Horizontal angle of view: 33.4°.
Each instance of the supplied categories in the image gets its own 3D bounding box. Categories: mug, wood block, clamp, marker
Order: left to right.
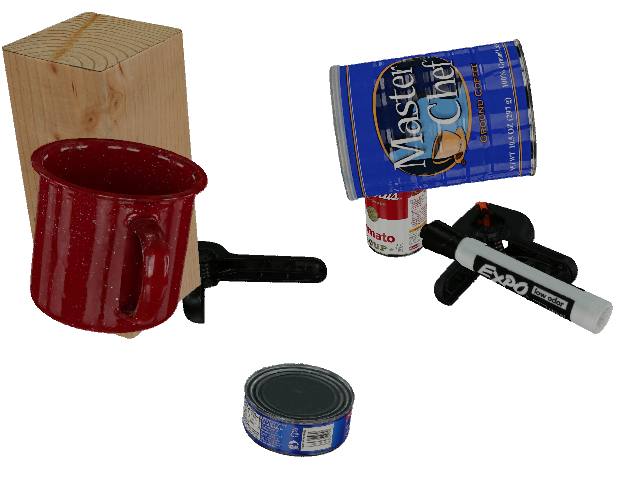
[{"bbox_3d":[-0.152,-0.046,0.768,0.090,0.206,0.090,16,34,27],"label":"wood block"},{"bbox_3d":[-0.107,0.002,0.568,0.093,0.081,0.117,-2,25,-32],"label":"mug"},{"bbox_3d":[-0.122,0.032,1.058,0.210,0.036,0.164,12,21,39],"label":"clamp"},{"bbox_3d":[0.167,0.007,0.961,0.120,0.039,0.171,-1,27,11],"label":"clamp"},{"bbox_3d":[0.106,0.018,0.600,0.121,0.020,0.020,28,16,33],"label":"marker"}]

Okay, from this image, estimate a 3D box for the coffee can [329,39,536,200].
[{"bbox_3d":[0.083,-0.090,0.800,0.140,0.103,0.102,-7,-1,6],"label":"coffee can"}]

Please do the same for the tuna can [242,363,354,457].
[{"bbox_3d":[-0.018,0.131,0.831,0.086,0.034,0.086,5,23,-2],"label":"tuna can"}]

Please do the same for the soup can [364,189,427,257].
[{"bbox_3d":[0.081,-0.042,1.160,0.068,0.102,0.068,-3,35,2],"label":"soup can"}]
